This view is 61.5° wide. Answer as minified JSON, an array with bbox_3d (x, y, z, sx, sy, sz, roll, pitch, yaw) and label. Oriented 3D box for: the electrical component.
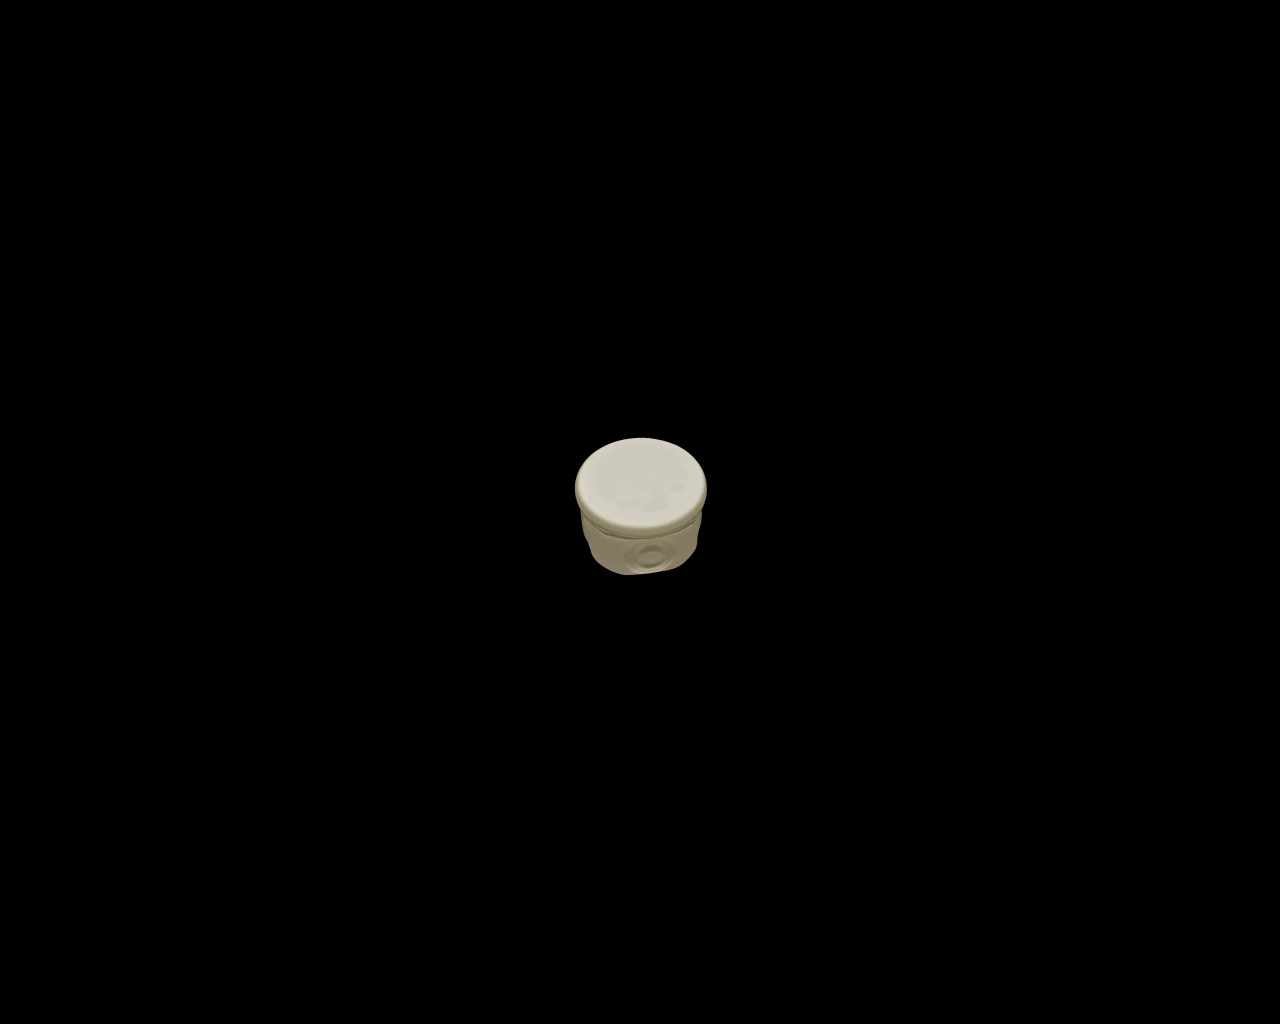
[{"bbox_3d":[0.001,-0.003,0.650,0.080,0.080,0.050,0,-43,0],"label":"electrical component"}]
